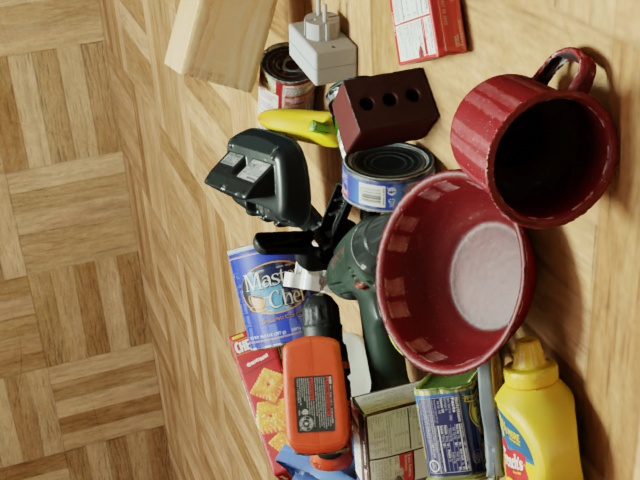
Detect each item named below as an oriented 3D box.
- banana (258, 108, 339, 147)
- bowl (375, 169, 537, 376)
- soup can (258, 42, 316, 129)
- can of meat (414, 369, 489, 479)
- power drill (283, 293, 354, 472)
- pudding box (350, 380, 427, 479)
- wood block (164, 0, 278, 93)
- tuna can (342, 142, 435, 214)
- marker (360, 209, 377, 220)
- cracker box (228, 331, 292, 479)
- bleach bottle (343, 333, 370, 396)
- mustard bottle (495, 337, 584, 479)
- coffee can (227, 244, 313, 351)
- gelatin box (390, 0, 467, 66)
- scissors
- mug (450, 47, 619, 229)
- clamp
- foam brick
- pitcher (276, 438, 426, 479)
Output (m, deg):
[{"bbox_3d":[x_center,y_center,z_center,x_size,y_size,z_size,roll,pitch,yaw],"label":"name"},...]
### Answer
[{"bbox_3d":[-0.008,-0.126,1.158,0.037,0.069,0.198,-70,21,-1],"label":"banana"},{"bbox_3d":[0.117,0.027,0.846,0.162,0.055,0.162,-9,78,50],"label":"bowl"},{"bbox_3d":[-0.038,-0.172,1.255,0.102,0.068,0.068,97,155,-51],"label":"soup can"},{"bbox_3d":[0.121,0.162,0.942,0.102,0.057,0.084,-14,-85,-73],"label":"can of meat"},{"bbox_3d":[0.002,0.136,1.040,0.187,0.057,0.184,55,-151,-80],"label":"power drill"},{"bbox_3d":[0.089,0.183,1.019,0.039,0.113,0.090,-135,37,-61],"label":"pudding box"},{"bbox_3d":[-0.100,-0.282,1.208,0.091,0.090,0.206,-139,64,-65],"label":"wood block"},{"bbox_3d":[0.062,-0.059,0.973,0.086,0.086,0.034,-127,30,-55],"label":"tuna can"},{"bbox_3d":[0.049,-0.073,1.124,0.020,0.020,0.121,-130,32,-58],"label":"marker"},{"bbox_3d":[-0.055,0.248,1.559,0.164,0.072,0.214,68,-178,-66],"label":"cracker box"},{"bbox_3d":[0.015,0.202,1.373,0.251,0.068,0.102,114,142,-68],"label":"bleach bottle"},{"bbox_3d":[0.171,0.168,0.827,0.096,0.058,0.191,-118,19,-77],"label":"mustard bottle"},{"bbox_3d":[-0.061,0.071,1.452,0.103,0.102,0.140,163,94,-74],"label":"coffee can"},{"bbox_3d":[0.089,-0.187,0.888,0.089,0.030,0.073,-167,67,-72],"label":"gelatin box"},{"bbox_3d":[0.148,0.175,0.895,0.096,0.016,0.202,-36,-59,-72],"label":"scissors"},{"bbox_3d":[0.143,-0.075,0.712,0.117,0.093,0.081,-65,23,13],"label":"mug"},{"bbox_3d":[-0.008,0.001,1.173,0.171,0.120,0.039,69,179,-65],"label":"clamp"},{"bbox_3d":[0.057,-0.117,0.961,0.051,0.078,0.053,121,134,-69],"label":"foam brick"},{"bbox_3d":[0.055,0.287,1.167,0.243,0.149,0.145,165,93,-71],"label":"pitcher"}]
